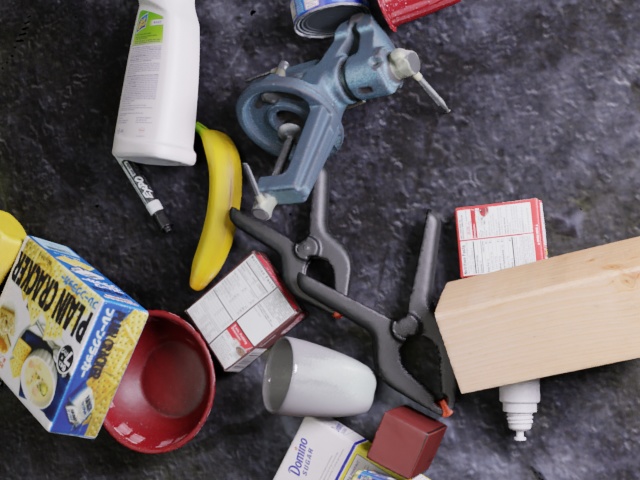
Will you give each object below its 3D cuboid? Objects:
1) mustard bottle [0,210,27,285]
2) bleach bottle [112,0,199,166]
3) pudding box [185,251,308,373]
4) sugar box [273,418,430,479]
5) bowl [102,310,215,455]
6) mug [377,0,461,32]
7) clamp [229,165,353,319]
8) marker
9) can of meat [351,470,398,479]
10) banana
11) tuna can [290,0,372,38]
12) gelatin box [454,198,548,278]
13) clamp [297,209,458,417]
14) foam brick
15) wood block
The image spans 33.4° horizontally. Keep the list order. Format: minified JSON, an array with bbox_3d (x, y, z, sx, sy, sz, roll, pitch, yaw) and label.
[{"bbox_3d":[-0.434,0.058,1.319,0.192,0.058,0.096,-57,39,9],"label":"mustard bottle"},{"bbox_3d":[-0.177,-0.215,1.236,0.103,0.067,0.251,5,86,40],"label":"bleach bottle"},{"bbox_3d":[-0.083,0.081,1.194,0.113,0.039,0.090,-40,71,13],"label":"pudding box"},{"bbox_3d":[0.044,0.264,1.124,0.176,0.048,0.093,31,99,23],"label":"sugar box"},{"bbox_3d":[-0.180,0.161,1.217,0.162,0.055,0.162,-2,85,22],"label":"bowl"},{"bbox_3d":[0.096,-0.284,1.112,0.081,0.117,0.093,-18,41,15],"label":"mug"},{"bbox_3d":[-0.008,0.001,1.168,0.120,0.039,0.171,-37,81,5],"label":"clamp"},{"bbox_3d":[-0.207,-0.058,1.265,0.020,0.020,0.121,-38,73,15],"label":"marker"},{"bbox_3d":[0.066,0.285,1.055,0.084,0.057,0.102,13,85,24],"label":"can of meat"},{"bbox_3d":[-0.118,-0.041,1.221,0.070,0.037,0.198,-7,79,51],"label":"banana"},{"bbox_3d":[0.011,-0.251,1.155,0.086,0.086,0.034,-14,79,20],"label":"tuna can"},{"bbox_3d":[0.186,-0.001,1.095,0.089,0.030,0.073,-7,85,21],"label":"gelatin box"},{"bbox_3d":[0.078,0.090,1.116,0.164,0.036,0.210,-19,84,5],"label":"clamp"},{"bbox_3d":[0.089,0.206,1.093,0.051,0.078,0.053,25,96,20],"label":"foam brick"},{"bbox_3d":[0.226,0.071,1.028,0.206,0.090,0.091,-15,104,20],"label":"wood block"}]
